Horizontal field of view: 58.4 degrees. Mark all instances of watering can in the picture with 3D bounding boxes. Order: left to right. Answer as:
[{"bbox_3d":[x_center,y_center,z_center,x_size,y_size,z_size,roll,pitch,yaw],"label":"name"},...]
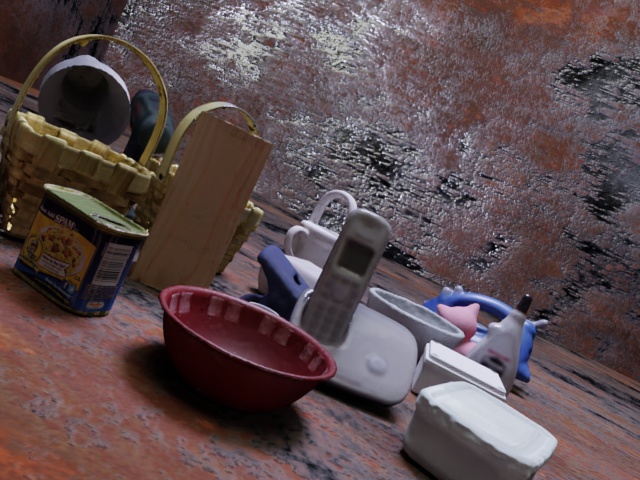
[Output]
[{"bbox_3d":[0.008,0.003,1.037,0.100,0.194,0.173,27,5,21],"label":"watering can"}]

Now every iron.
[{"bbox_3d":[0.290,0.162,1.084,0.257,0.141,0.119,27,5,16],"label":"iron"}]

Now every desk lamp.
[{"bbox_3d":[-0.372,-0.171,0.851,0.118,0.213,0.202,22,6,-33],"label":"desk lamp"}]

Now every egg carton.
[{"bbox_3d":[-0.019,0.077,0.861,0.149,0.069,0.108,29,6,35],"label":"egg carton"}]

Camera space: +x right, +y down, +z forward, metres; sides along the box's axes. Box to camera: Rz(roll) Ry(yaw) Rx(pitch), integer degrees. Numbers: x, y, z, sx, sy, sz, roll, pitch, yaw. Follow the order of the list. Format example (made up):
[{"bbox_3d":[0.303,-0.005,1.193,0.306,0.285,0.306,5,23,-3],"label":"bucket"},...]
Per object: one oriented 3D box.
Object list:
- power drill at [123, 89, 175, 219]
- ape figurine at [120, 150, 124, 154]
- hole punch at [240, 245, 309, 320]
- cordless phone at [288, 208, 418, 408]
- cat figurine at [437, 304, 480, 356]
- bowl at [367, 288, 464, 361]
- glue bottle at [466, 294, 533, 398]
[{"bbox_3d":[-0.312,-0.151,0.963,0.076,0.208,0.228,22,6,-33],"label":"power drill"},{"bbox_3d":[-0.378,-0.130,1.085,0.078,0.092,0.076,25,5,-10],"label":"ape figurine"},{"bbox_3d":[-0.044,0.065,0.737,0.101,0.091,0.109,26,5,3],"label":"hole punch"},{"bbox_3d":[0.053,0.071,0.613,0.148,0.185,0.094,25,5,-9],"label":"cordless phone"},{"bbox_3d":[0.251,0.167,0.983,0.127,0.118,0.067,29,6,37],"label":"cat figurine"},{"bbox_3d":[0.139,0.144,0.913,0.167,0.075,0.167,25,5,-2],"label":"bowl"},{"bbox_3d":[0.264,0.157,0.837,0.078,0.173,0.037,26,5,8],"label":"glue bottle"}]
